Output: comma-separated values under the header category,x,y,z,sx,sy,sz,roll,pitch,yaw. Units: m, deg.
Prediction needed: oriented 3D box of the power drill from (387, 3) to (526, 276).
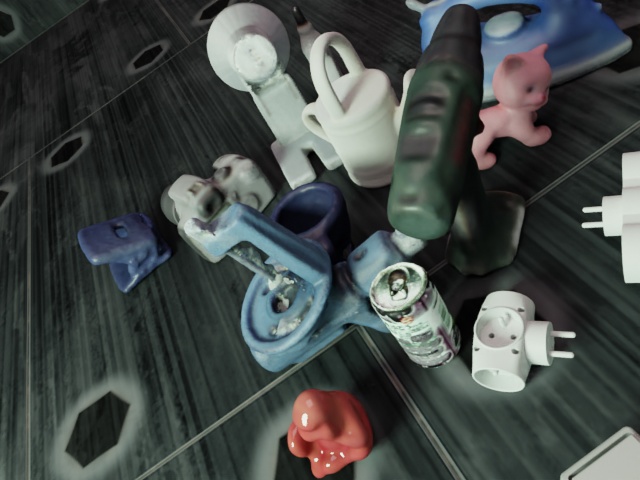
category,x,y,z,sx,sy,sz,roll,pitch,yaw
power drill,0.134,-0.075,0.547,0.075,0.209,0.230,-1,52,33

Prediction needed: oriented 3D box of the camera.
category,x,y,z,sx,sy,sz,roll,pitch,yaw
camera,-0.162,-0.061,0.813,0.136,0.101,0.143,20,65,43

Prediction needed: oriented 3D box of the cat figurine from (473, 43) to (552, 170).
category,x,y,z,sx,sy,sz,roll,pitch,yaw
cat figurine,0.209,-0.158,0.645,0.127,0.118,0.067,-26,42,11

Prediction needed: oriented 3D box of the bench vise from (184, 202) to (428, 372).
category,x,y,z,sx,sy,sz,roll,pitch,yaw
bench vise,-0.013,0.020,0.548,0.207,0.220,0.121,-38,41,-3

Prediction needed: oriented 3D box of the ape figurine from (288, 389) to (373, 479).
category,x,y,z,sx,sy,sz,roll,pitch,yaw
ape figurine,0.004,0.161,0.502,0.077,0.092,0.076,6,56,37

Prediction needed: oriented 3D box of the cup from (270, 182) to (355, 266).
category,x,y,z,sx,sy,sz,roll,pitch,yaw
cup,0.006,0.002,0.646,0.091,0.095,0.117,-33,41,2

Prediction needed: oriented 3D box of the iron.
category,x,y,z,sx,sy,sz,roll,pitch,yaw
iron,0.236,-0.266,0.709,0.257,0.142,0.119,-5,49,30

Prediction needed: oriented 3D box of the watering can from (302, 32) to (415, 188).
category,x,y,z,sx,sy,sz,roll,pitch,yaw
watering can,0.051,-0.166,0.698,0.172,0.195,0.101,-18,44,19

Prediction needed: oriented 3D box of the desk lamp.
category,x,y,z,sx,sy,sz,roll,pitch,yaw
desk lamp,-0.064,-0.214,0.804,0.118,0.214,0.202,-32,41,4

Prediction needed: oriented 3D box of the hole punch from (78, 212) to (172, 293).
category,x,y,z,sx,sy,sz,roll,pitch,yaw
hole punch,-0.288,0.003,0.843,0.101,0.091,0.108,-42,42,-7

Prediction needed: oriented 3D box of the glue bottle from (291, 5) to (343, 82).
category,x,y,z,sx,sy,sz,roll,pitch,yaw
glue bottle,0.002,-0.266,0.840,0.037,0.174,0.078,-28,42,8
